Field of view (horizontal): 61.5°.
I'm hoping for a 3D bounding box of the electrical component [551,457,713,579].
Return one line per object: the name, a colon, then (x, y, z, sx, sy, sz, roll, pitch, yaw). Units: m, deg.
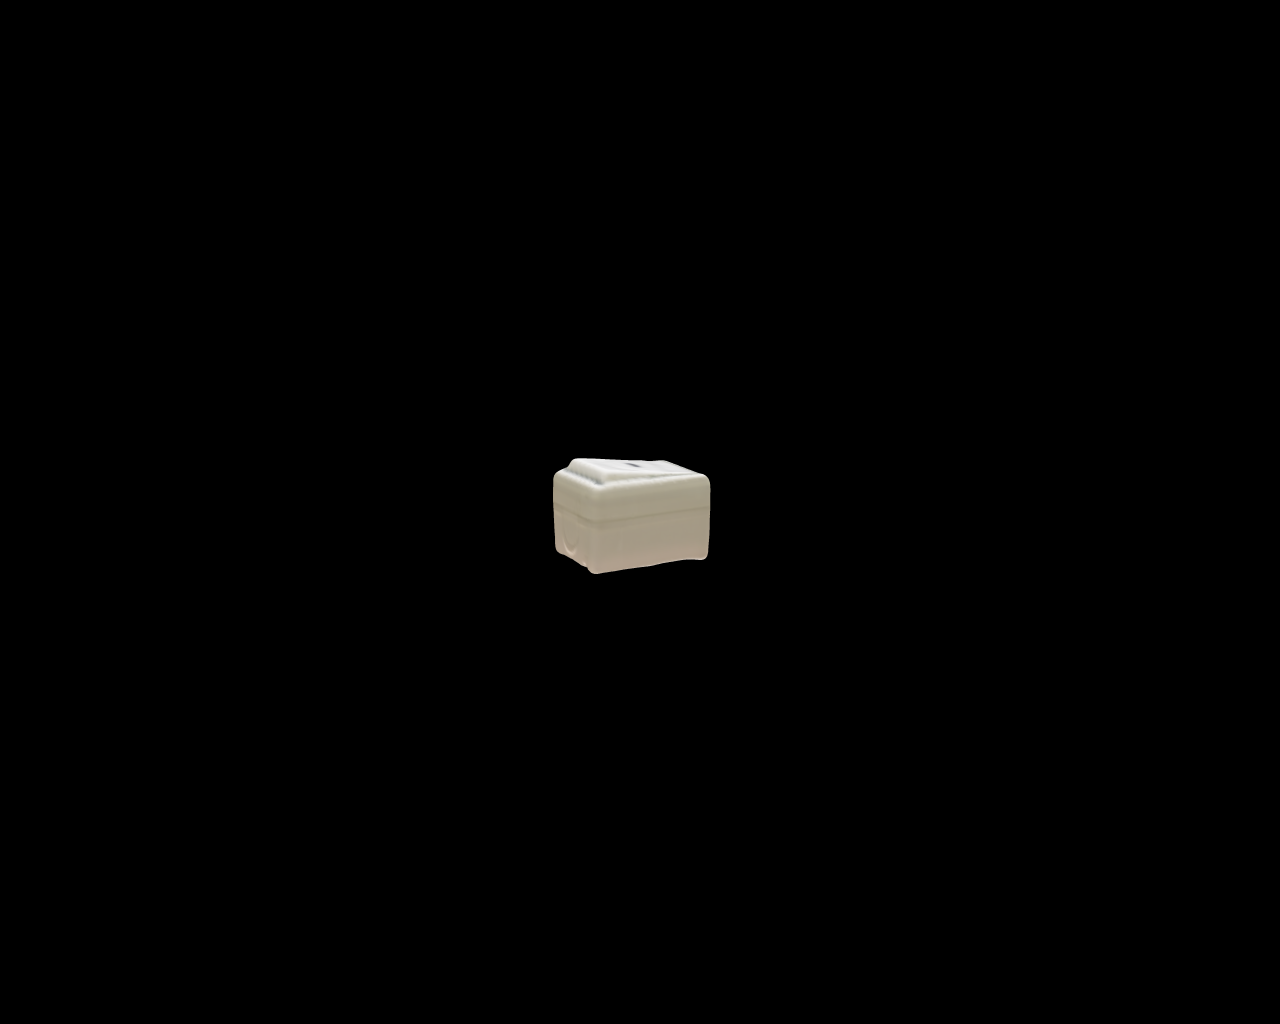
electrical component: (0.001, -0.003, 0.650, 0.096, 0.061, 0.062, -7, 16, -26)
